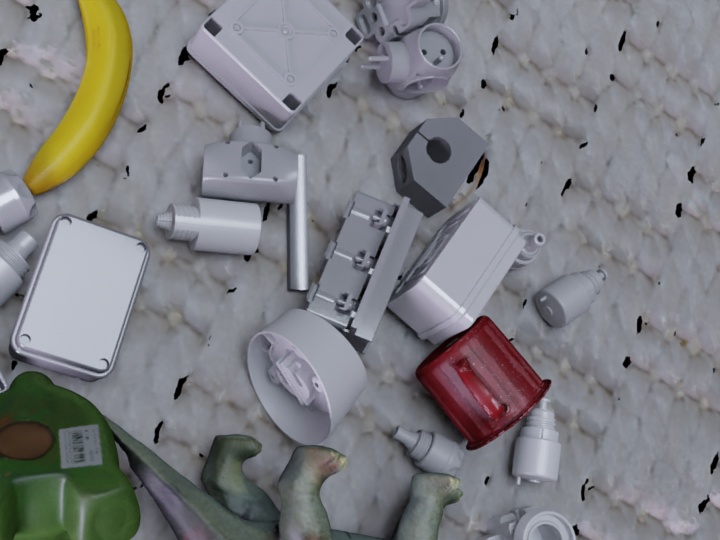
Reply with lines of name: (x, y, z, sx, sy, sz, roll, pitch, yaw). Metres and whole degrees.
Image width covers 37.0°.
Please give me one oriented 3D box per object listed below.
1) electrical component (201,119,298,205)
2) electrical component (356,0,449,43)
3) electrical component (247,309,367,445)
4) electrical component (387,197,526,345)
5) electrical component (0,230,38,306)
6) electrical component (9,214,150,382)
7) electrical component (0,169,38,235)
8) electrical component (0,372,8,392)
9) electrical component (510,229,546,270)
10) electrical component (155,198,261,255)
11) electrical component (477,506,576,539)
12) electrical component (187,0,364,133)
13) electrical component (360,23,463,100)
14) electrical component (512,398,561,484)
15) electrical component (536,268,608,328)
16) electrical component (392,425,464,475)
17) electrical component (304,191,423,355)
electrical component: (-0.092, -0.094, 0.902, 0.077, 0.043, 0.079, 4, 58, -9)
electrical component: (0.043, -0.239, 0.979, 0.057, 0.078, 0.058, -17, 84, -43)
electrical component: (-0.045, 0.083, 0.856, 0.099, 0.099, 0.064, 49, 59, -6)
electrical component: (0.084, 0.002, 0.931, 0.057, 0.078, 0.113, 41, 61, -7)
electrical component: (-0.271, -0.003, 0.811, 0.043, 0.043, 0.062, 44, 65, -8)
electrical component: (-0.214, 0.022, 0.821, 0.078, 0.057, 0.113, 20, 71, -17)
electrical component: (-0.281, -0.045, 0.816, 0.062, 0.043, 0.043, -34, 92, -24)
electrical component: (-0.325, 0.067, 0.766, 0.109, 0.056, 0.108, -29, 90, -25)
electrical component: (0.148, -0.021, 0.975, 0.035, 0.061, 0.035, 5, 77, -21)
electrical component: (-0.126, -0.037, 0.877, 0.081, 0.043, 0.043, 5, 76, -22)
electrical component: (0.148, 0.232, 0.921, 0.078, 0.057, 0.058, -11, 83, -24)
electrical component: (-0.072, -0.195, 0.928, 0.109, 0.056, 0.108, 43, 66, -8)
electrical component: (0.040, -0.185, 0.960, 0.079, 0.077, 0.044, -5, 80, -23)
electrical component: (0.158, 0.153, 0.952, 0.040, 0.040, 0.078, 15, 73, -18)
electrical component: (0.199, 0.022, 0.998, 0.078, 0.040, 0.040, -31, 91, -25)
electrical component: (0.056, 0.152, 0.914, 0.061, 0.035, 0.035, 31, 68, -10)
electrical component: (0.000, 0.000, 0.905, 0.063, 0.078, 0.121, 23, 70, 0)
